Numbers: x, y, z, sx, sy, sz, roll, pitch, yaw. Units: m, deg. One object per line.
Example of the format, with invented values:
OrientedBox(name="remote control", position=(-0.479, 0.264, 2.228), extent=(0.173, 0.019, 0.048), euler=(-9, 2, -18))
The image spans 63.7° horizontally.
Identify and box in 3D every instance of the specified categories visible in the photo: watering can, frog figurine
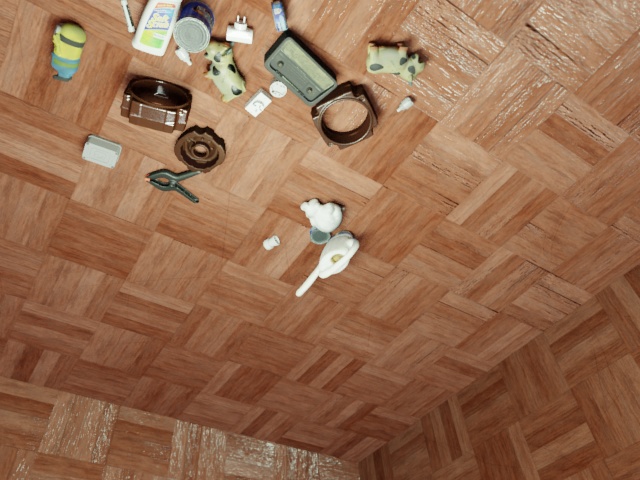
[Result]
OrientedBox(name="watering can", position=(0.036, 0.088, 2.124), extent=(0.343, 0.229, 0.103), euler=(-38, 105, 28))
OrientedBox(name="frog figurine", position=(0.006, -0.102, 2.021), extent=(0.158, 0.125, 0.135), euler=(20, 147, -36))
